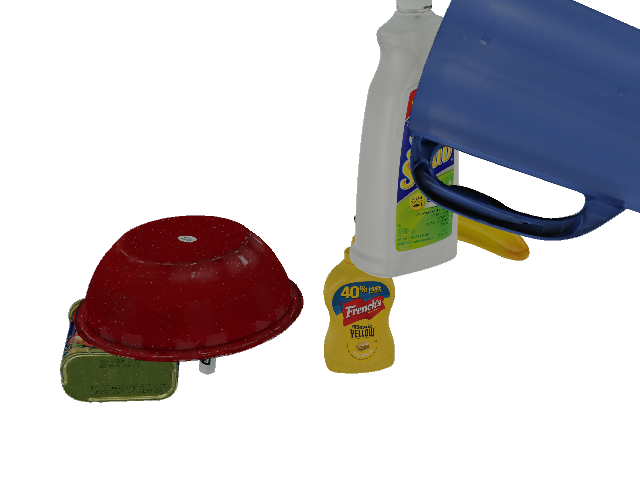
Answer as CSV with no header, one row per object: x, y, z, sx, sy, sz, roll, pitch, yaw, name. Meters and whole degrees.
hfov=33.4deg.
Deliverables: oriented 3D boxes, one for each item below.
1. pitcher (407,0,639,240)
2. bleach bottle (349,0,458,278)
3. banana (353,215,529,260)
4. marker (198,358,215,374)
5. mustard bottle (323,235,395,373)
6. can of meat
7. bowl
0.187,-0.083,0.744,0.243,0.149,0.144,24,48,10,pitcher
0.076,-0.098,0.955,0.102,0.251,0.068,-14,24,-29,bleach bottle
0.138,-0.013,1.154,0.198,0.037,0.069,11,39,27,banana
-0.122,0.100,1.194,0.020,0.121,0.020,6,36,-5,marker
0.053,0.083,1.444,0.096,0.192,0.058,-3,21,-7,mustard bottle
-0.169,0.093,0.917,0.102,0.057,0.084,-2,29,-4,can of meat
-0.093,0.024,0.744,0.162,0.055,0.162,-2,22,0,bowl
